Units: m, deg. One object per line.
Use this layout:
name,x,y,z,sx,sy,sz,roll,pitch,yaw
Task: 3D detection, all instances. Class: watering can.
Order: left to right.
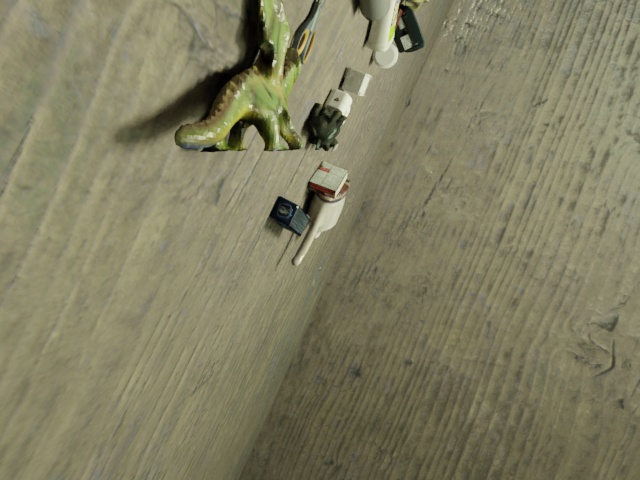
watering can,0.005,-0.083,1.654,0.355,0.104,0.219,-60,171,-48

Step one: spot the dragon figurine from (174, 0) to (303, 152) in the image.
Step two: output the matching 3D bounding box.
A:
dragon figurine,-0.099,-0.246,0.763,0.413,0.122,0.241,-35,130,-76
